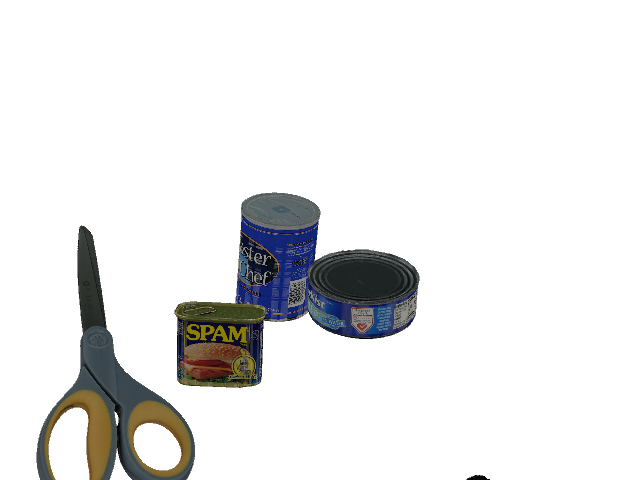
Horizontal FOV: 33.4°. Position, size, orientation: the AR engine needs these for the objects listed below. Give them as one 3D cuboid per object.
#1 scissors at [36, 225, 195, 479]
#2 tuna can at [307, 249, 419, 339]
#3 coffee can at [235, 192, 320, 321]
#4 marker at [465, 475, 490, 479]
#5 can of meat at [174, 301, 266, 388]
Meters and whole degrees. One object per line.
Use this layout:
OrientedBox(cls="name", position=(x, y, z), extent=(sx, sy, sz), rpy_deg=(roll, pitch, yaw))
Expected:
OrientedBox(cls="scissors", position=(-0.116, 0.073, 0.639), extent=(0.096, 0.201, 0.016), rpy_deg=(13, -45, -10))
OrientedBox(cls="tuna can", position=(0.032, 0.041, 0.822), extent=(0.086, 0.034, 0.086), rpy_deg=(1, 26, -1))
OrientedBox(cls="coffee can", position=(-0.057, 0.021, 1.403), extent=(0.103, 0.140, 0.103), rpy_deg=(5, 26, -2))
OrientedBox(cls="marker", position=(0.095, 0.193, 0.675), extent=(0.020, 0.121, 0.020), rpy_deg=(1, 36, -1))
OrientedBox(cls="can of meat", position=(-0.114, 0.118, 1.210), extent=(0.102, 0.084, 0.057), rpy_deg=(3, 14, 2))
